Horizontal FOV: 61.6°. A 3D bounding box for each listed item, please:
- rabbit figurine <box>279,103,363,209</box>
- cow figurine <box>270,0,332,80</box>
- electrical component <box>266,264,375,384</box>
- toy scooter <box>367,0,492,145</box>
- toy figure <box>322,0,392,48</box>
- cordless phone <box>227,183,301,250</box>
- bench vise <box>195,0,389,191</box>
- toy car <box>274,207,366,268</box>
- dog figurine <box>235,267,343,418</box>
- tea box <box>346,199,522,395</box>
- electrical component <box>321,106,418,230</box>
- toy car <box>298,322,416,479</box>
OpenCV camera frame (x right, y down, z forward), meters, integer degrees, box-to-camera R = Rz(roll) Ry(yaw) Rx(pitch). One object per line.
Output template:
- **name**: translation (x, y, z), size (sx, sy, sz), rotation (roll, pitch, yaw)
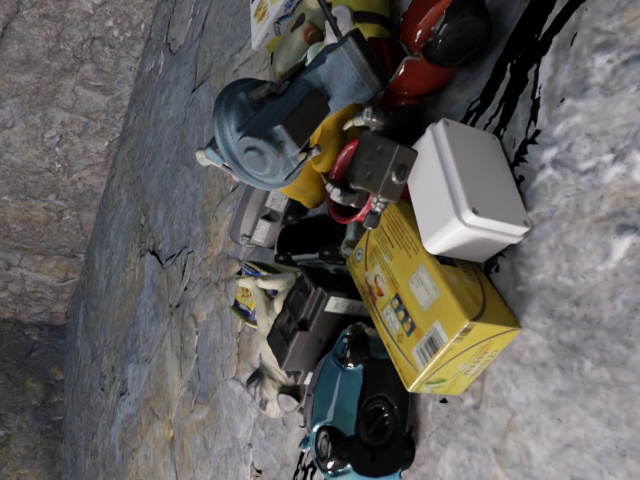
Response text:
- **rabbit figurine**: translation (-0.003, -0.136, 0.696), size (0.173, 0.122, 0.162), rotation (-57, 41, 29)
- **cow figurine**: translation (-0.011, -0.325, 0.818), size (0.195, 0.085, 0.127), rotation (-51, 46, 40)
- **electrical component**: translation (0.009, 0.100, 0.596), size (0.134, 0.115, 0.058), rotation (-65, 30, 19)
- **toy scooter**: translation (0.101, -0.208, 0.586), size (0.183, 0.075, 0.135), rotation (-58, 39, 43)
- **toy figure**: translation (0.057, -0.310, 0.695), size (0.082, 0.089, 0.180), rotation (93, -171, -71)
- **cordless phone**: translation (-0.086, -0.075, 0.870), size (0.184, 0.089, 0.146), rotation (-101, 32, -66)
- **bench vise**: translation (-0.051, -0.137, 0.588), size (0.241, 0.128, 0.223), rotation (-14, 45, 44)
- **toy car**: translation (-0.001, -0.002, 0.711), size (0.202, 0.056, 0.073), rotation (-9, 66, 57)
- **dog figurine**: translation (-0.025, 0.133, 0.679), size (0.172, 0.121, 0.190), rotation (-14, 82, 62)
- **tea box**: translation (0.098, 0.048, 0.510), size (0.098, 0.068, 0.170), rotation (-58, 35, 31)
- **electrical component**: translation (0.044, -0.071, 0.502), size (0.102, 0.045, 0.078), rotation (-64, 35, 17)
- **toy car**: translation (0.029, 0.166, 0.540), size (0.103, 0.109, 0.161), rotation (-14, 66, 52)
